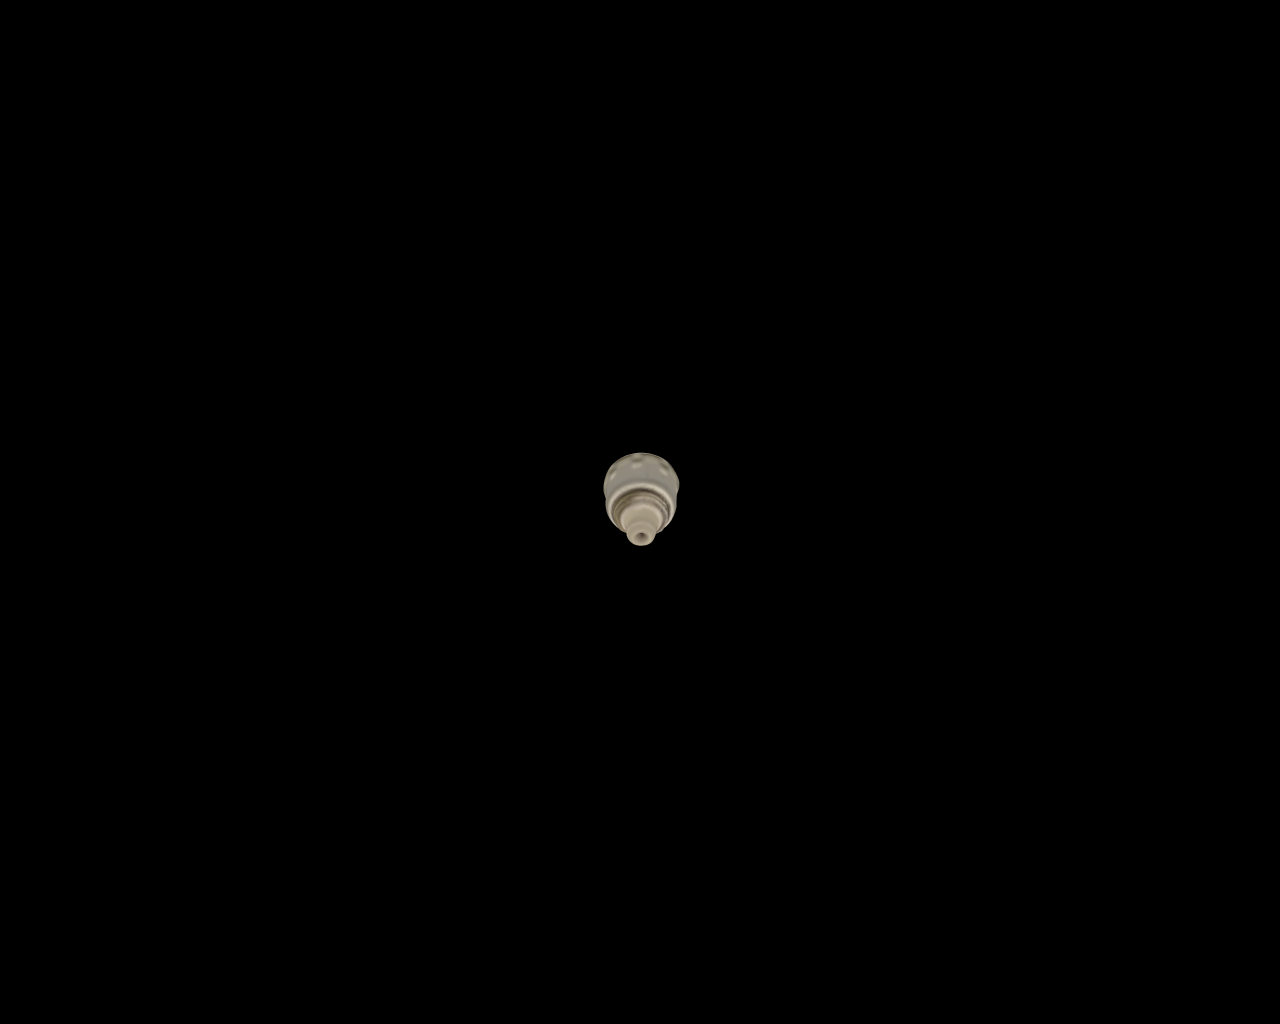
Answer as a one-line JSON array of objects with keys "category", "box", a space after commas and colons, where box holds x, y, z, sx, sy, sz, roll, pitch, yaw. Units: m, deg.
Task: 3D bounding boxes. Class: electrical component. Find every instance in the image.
[{"category": "electrical component", "box": [0.001, -0.003, 0.650, 0.048, 0.048, 0.062, 0, 37, 0]}]
